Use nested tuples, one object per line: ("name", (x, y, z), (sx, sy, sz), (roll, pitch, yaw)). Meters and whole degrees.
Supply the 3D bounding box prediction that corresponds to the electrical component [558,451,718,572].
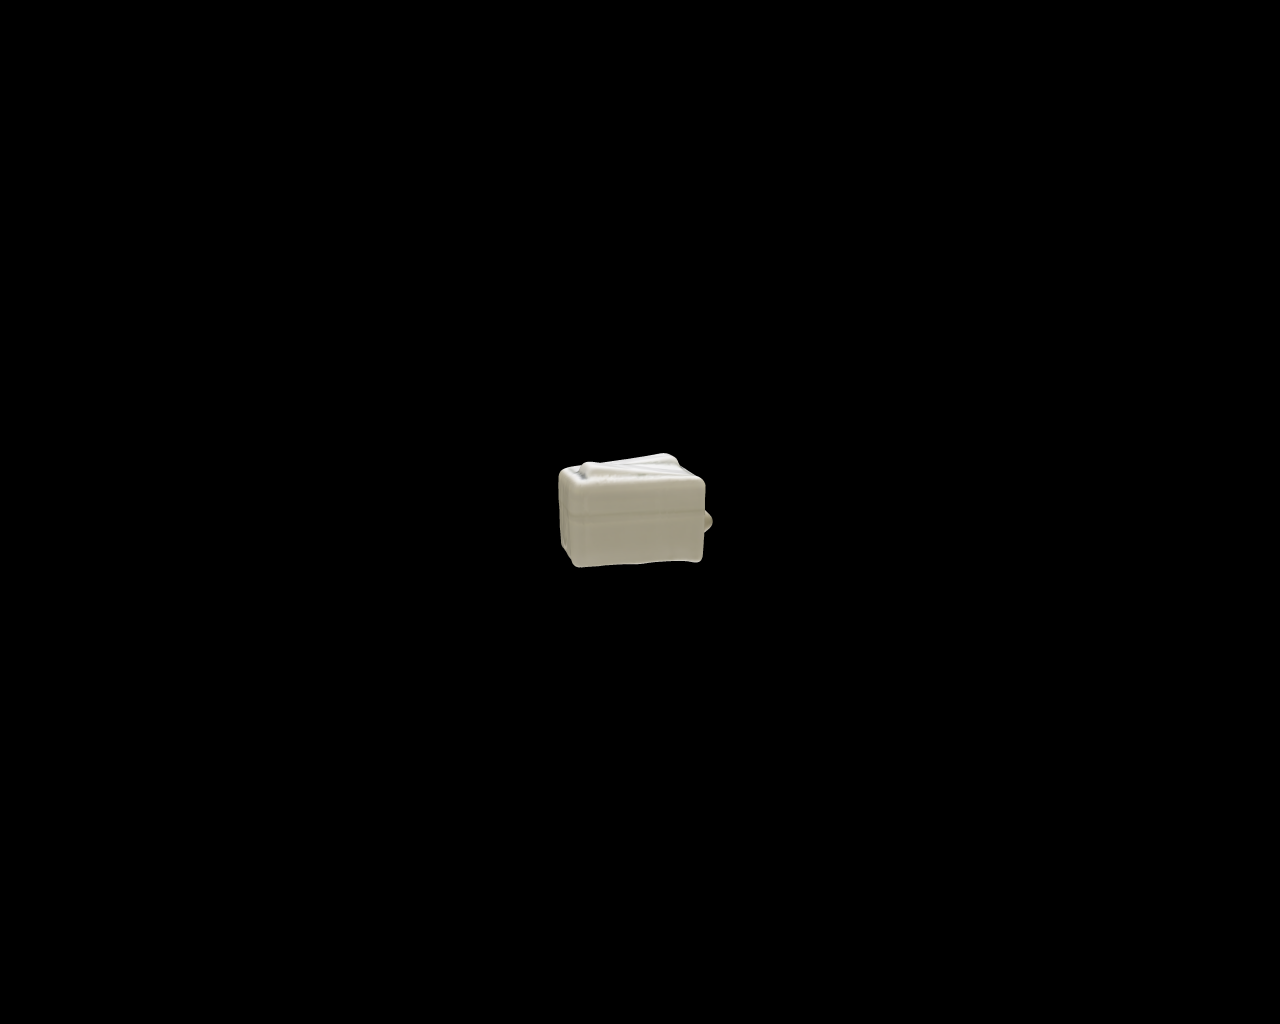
("electrical component", (0.001, -0.003, 0.650), (0.096, 0.061, 0.062), (-2, 12, -12))
